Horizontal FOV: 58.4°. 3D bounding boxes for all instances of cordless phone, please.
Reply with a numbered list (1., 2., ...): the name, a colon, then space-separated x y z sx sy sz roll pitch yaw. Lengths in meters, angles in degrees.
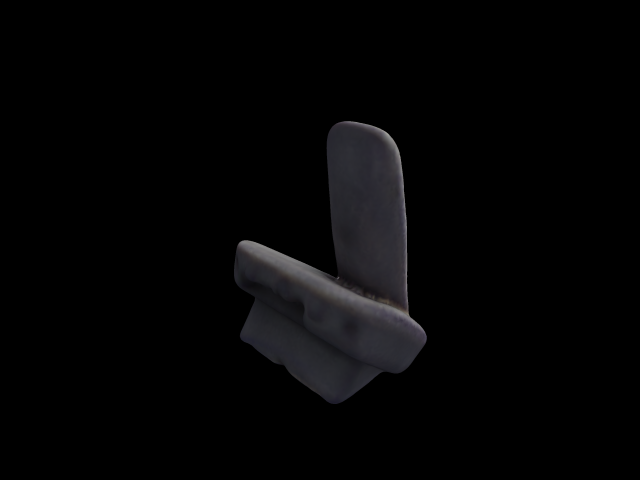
1. cordless phone: 0.004 0.001 0.400 0.147 0.185 0.094 21 33 36
